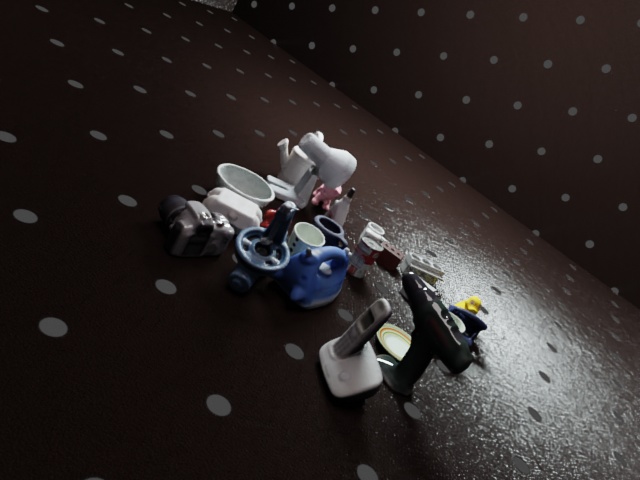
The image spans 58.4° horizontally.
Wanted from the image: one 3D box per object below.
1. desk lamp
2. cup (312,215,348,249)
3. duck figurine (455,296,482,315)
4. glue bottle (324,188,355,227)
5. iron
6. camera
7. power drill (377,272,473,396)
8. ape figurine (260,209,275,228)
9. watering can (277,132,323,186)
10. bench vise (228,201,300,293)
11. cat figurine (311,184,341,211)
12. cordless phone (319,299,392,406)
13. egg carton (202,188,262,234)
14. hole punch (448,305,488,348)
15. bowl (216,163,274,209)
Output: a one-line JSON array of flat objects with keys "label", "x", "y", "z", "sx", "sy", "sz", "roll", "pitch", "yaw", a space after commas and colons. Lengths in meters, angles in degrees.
[{"label": "desk lamp", "x": -0.024, "y": -0.203, "z": 1.713, "sx": 0.204, "sy": 0.213, "sz": 0.117, "roll": 21, "pitch": 26, "yaw": -24}, {"label": "cup", "x": 0.014, "y": 0.005, "z": 1.510, "sx": 0.117, "sy": 0.095, "sz": 0.092, "roll": 43, "pitch": 26, "yaw": 22}, {"label": "duck figurine", "x": 0.437, "y": 0.200, "z": 1.675, "sx": 0.077, "sy": 0.086, "sz": 0.104, "roll": 31, "pitch": 24, "yaw": -5}, {"label": "glue bottle", "x": 0.050, "y": -0.076, "z": 1.613, "sx": 0.037, "sy": 0.173, "sz": 0.078, "roll": 16, "pitch": 29, "yaw": -33}, {"label": "iron", "x": 0.007, "y": 0.066, "z": 1.328, "sx": 0.118, "sy": 0.141, "sz": 0.259, "roll": 44, "pitch": 26, "yaw": 24}, {"label": "camera", "x": -0.274, "y": -0.042, "z": 1.234, "sx": 0.144, "sy": 0.100, "sz": 0.136, "roll": 1, "pitch": 39, "yaw": -50}, {"label": "power drill", "x": 0.202, "y": 0.213, "z": 1.208, "sx": 0.076, "sy": 0.208, "sz": 0.229, "roll": 2, "pitch": 38, "yaw": -50}, {"label": "ape figurine", "x": -0.101, "y": -0.058, "z": 1.491, "sx": 0.076, "sy": 0.092, "sz": 0.077, "roll": 12, "pitch": 31, "yaw": -40}, {"label": "watering can", "x": -0.053, "y": -0.257, "z": 1.803, "sx": 0.173, "sy": 0.194, "sz": 0.100, "roll": 12, "pitch": 31, "yaw": -39}, {"label": "bench vise", "x": -0.112, "y": -0.011, "z": 1.230, "sx": 0.122, "sy": 0.219, "sz": 0.207, "roll": 26, "pitch": 24, "yaw": -14}, {"label": "cat figurine", "x": 0.029, "y": -0.160, "z": 1.816, "sx": 0.067, "sy": 0.117, "sz": 0.127, "roll": 27, "pitch": 24, "yaw": -12}, {"label": "cordless phone", "x": 0.084, "y": 0.211, "z": 1.093, "sx": 0.094, "sy": 0.185, "sz": 0.147, "roll": 19, "pitch": 27, "yaw": -29}, {"label": "egg carton", "x": -0.213, "y": -0.065, "z": 1.394, "sx": 0.150, "sy": 0.069, "sz": 0.107, "roll": 28, "pitch": 24, "yaw": -12}, {"label": "hole punch", "x": 0.397, "y": 0.221, "z": 1.579, "sx": 0.108, "sy": 0.091, "sz": 0.101, "roll": 33, "pitch": 24, "yaw": 1}, {"label": "bowl", "x": -0.208, "y": -0.125, "z": 1.508, "sx": 0.168, "sy": 0.074, "sz": 0.167, "roll": 27, "pitch": 24, "yaw": -13}]
